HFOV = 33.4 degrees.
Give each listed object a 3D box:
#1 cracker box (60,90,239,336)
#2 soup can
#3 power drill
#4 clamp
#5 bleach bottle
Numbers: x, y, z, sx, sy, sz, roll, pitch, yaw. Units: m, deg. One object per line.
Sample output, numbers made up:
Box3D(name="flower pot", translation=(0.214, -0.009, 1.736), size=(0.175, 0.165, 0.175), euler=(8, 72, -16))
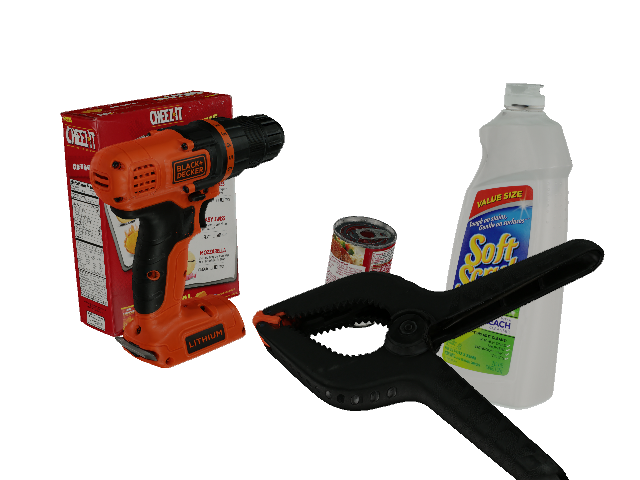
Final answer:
Box3D(name="cracker box", translation=(-0.164, -0.031, 1.057), size=(0.072, 0.214, 0.163), euler=(14, 22, 42))
Box3D(name="soup can", translation=(0.040, 0.034, 1.145), size=(0.068, 0.102, 0.068), euler=(7, 27, -4))
Box3D(name="power drill", translation=(-0.100, -0.004, 0.861), size=(0.057, 0.188, 0.184), euler=(18, 27, 41))
Box3D(name="clamp", translation=(0.063, 0.054, 0.636), size=(0.210, 0.164, 0.036), euler=(9, -36, 26))
Box3D(name="bleach bottle", translation=(0.146, 0.001, 0.852), size=(0.103, 0.251, 0.067), euler=(13, 15, 41))
